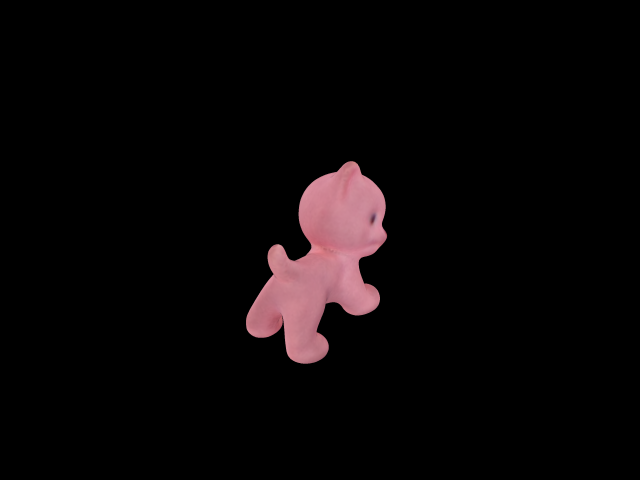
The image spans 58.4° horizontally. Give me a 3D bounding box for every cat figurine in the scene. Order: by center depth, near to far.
[{"bbox_3d":[0.004,0.001,0.400,0.067,0.118,0.128,19,36,29],"label":"cat figurine"}]
